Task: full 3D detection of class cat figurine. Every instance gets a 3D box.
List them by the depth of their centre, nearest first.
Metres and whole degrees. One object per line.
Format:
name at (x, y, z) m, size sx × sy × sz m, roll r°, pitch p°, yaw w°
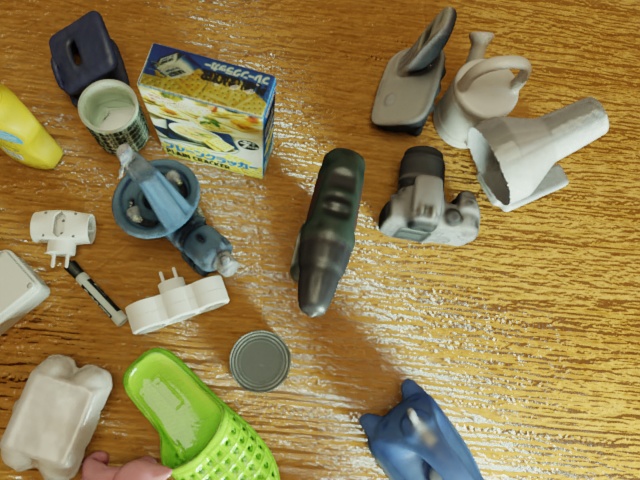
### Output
cat figurine at (-0.247, 0.305, 0.712) m, size 0.128 × 0.117 × 0.067 m, roll 3°, pitch 75°, yaw -5°

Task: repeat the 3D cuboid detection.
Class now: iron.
iron at (0.170, 0.312, 0.745) m, size 0.119 × 0.141 × 0.258 m, roll -37°, pitch 82°, yaw -13°

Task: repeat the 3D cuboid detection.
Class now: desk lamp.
desk lamp at (0.302, -0.123, 0.832) m, size 0.203 × 0.213 × 0.118 m, roll -23°, pitch 79°, yaw -11°

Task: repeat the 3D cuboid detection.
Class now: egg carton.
egg carton at (-0.341, 0.230, 0.745) m, size 0.107 × 0.069 × 0.150 m, roll 18°, pitch 75°, yaw -2°

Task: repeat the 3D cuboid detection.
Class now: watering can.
watering can at (0.242, -0.228, 0.862) m, size 0.101 × 0.194 × 0.173 m, roll -21°, pitch 79°, yaw -11°

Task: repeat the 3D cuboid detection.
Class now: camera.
camera at (0.169, -0.070, 0.862) m, size 0.143 × 0.100 × 0.137 m, roll 9°, pitch 75°, yaw -4°

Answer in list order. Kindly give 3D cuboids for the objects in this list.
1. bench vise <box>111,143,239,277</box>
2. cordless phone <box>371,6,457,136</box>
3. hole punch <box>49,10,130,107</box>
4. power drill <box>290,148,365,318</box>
bench vise at (-0.186, -0.046, 0.754) m, size 0.207 × 0.219 × 0.121 m, roll 25°, pitch 75°, yaw 0°
cordless phone at (0.147, -0.252, 0.862) m, size 0.094 × 0.185 × 0.148 m, roll 16°, pitch 75°, yaw -2°
hole punch at (-0.351, -0.270, 0.858) m, size 0.101 × 0.091 × 0.108 m, roll -21°, pitch 79°, yaw -11°
power drill at (0.007, 0.003, 0.770) m, size 0.075 × 0.208 × 0.230 m, roll 13°, pitch 75°, yaw -3°
